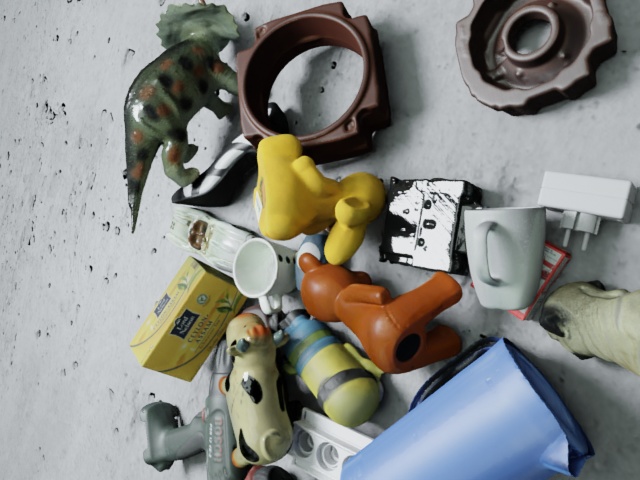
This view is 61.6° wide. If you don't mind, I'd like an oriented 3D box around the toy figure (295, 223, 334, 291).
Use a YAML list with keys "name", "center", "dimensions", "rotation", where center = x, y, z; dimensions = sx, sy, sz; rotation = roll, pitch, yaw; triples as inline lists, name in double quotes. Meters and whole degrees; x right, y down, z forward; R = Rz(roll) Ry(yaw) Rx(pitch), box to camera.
- name: "toy figure"
  center: [0.000, -0.002, 0.766]
  dimensions: [0.064, 0.058, 0.154]
  rotation: [8, 87, 2]

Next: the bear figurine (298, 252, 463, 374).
- name: "bear figurine"
  center: [0.064, 0.079, 0.670]
  dimensions: [0.196, 0.132, 0.120]
  rotation: [35, 140, 53]

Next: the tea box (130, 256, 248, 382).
- name: "tea box"
  center: [-0.200, 0.122, 0.829]
  dimensions: [0.068, 0.098, 0.169]
  rotation: [34, 91, 48]

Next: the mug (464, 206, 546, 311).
- name: "mug"
  center: [0.191, 0.020, 0.556]
  dimensions: [0.081, 0.109, 0.107]
  rotation: [-2, 96, 34]

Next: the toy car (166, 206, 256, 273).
- name: "toy car"
  center: [-0.183, -0.003, 0.898]
  dimensions: [0.202, 0.056, 0.073]
  rotation: [22, 97, 37]

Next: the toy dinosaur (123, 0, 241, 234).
- name: "toy dinosaur"
  center: [-0.229, -0.221, 0.842]
  dimensions: [0.131, 0.192, 0.405]
  rotation: [2, 55, 51]

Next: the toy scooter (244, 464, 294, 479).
- name: "toy scooter"
  center: [-0.074, 0.419, 0.756]
  dimensions: [0.135, 0.075, 0.184]
  rotation: [-41, 67, 26]

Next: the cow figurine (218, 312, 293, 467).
- name: "cow figurine"
  center: [-0.084, 0.191, 0.704]
  dimensions: [0.127, 0.085, 0.195]
  rotation: [-39, 60, 57]

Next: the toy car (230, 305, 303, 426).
- name: "toy car"
  center: [-0.079, 0.197, 0.799]
  dimensions: [0.089, 0.053, 0.202]
  rotation: [-17, 75, 13]

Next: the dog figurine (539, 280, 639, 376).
- name: "dog figurine"
  center: [0.326, 0.063, 0.500]
  dimensions: [0.172, 0.121, 0.191]
  rotation: [-37, 39, -10]

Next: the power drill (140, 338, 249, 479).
- name: "power drill"
  center: [-0.194, 0.284, 0.865]
  dimensions: [0.207, 0.086, 0.232]
  rotation: [-18, 73, 26]

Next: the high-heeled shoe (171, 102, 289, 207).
- name: "high-heeled shoe"
  center: [-0.158, -0.136, 0.884]
  dimensions: [0.249, 0.086, 0.145]
  rotation: [-6, 79, 30]

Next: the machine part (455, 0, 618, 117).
- name: "machine part"
  center: [0.244, -0.230, 0.614]
  dimensions: [0.180, 0.056, 0.179]
  rotation: [-4, 82, 37]

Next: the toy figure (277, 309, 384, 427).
- name: "toy figure"
  center: [0.006, 0.169, 0.716]
  dimensions: [0.180, 0.089, 0.082]
  rotation: [45, 124, 29]

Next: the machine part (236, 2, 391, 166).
- name: "machine part"
  center: [-0.011, -0.211, 0.748]
  dimensions: [0.202, 0.087, 0.201]
  rotation: [-9, 77, 16]

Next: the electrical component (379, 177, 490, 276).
- name: "electrical component"
  center: [0.144, -0.017, 0.659]
  dimensions: [0.134, 0.058, 0.114]
  rotation: [7, 90, 37]

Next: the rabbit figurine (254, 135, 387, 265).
- name: "rabbit figurine"
  center: [0.011, -0.053, 0.677]
  dimensions: [0.162, 0.173, 0.121]
  rotation: [-120, 35, -51]
